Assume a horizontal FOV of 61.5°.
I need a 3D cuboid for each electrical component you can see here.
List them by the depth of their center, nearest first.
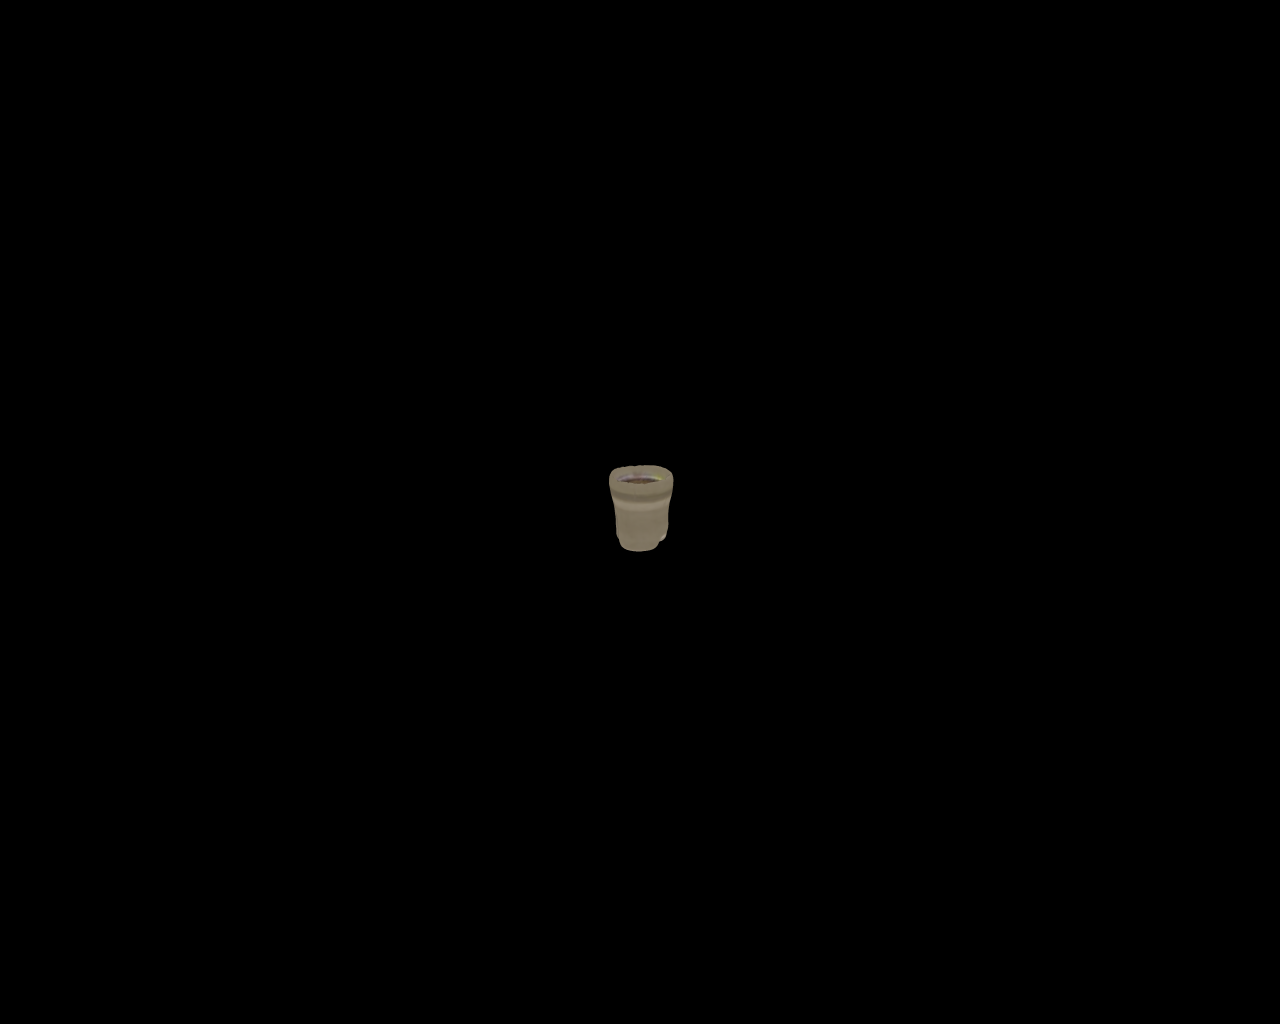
[{"bbox_3d":[0.001,-0.003,0.650,0.040,0.046,0.040,0,20,0],"label":"electrical component"}]
